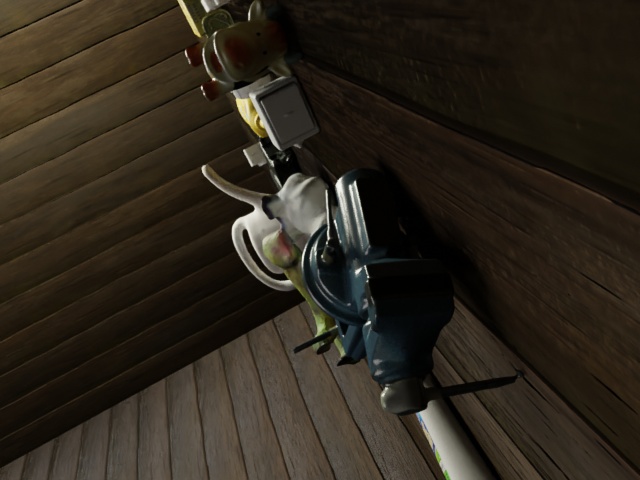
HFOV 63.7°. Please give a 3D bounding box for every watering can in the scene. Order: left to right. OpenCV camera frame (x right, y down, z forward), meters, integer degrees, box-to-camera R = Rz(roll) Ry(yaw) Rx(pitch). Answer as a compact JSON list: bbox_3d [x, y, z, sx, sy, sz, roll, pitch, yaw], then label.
[{"bbox_3d":[-0.103,-0.044,1.150,0.106,0.223,0.343,-79,-35,-69],"label":"watering can"}]

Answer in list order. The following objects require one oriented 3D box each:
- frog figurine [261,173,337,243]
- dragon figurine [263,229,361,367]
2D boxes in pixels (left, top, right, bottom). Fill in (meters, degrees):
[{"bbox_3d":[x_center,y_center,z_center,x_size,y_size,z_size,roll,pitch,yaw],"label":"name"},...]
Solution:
[{"bbox_3d":[0.003,-0.043,0.859,0.160,0.125,0.134,10,129,36],"label":"frog figurine"},{"bbox_3d":[0.023,0.090,0.871,0.247,0.122,0.404,52,-177,32],"label":"dragon figurine"}]
